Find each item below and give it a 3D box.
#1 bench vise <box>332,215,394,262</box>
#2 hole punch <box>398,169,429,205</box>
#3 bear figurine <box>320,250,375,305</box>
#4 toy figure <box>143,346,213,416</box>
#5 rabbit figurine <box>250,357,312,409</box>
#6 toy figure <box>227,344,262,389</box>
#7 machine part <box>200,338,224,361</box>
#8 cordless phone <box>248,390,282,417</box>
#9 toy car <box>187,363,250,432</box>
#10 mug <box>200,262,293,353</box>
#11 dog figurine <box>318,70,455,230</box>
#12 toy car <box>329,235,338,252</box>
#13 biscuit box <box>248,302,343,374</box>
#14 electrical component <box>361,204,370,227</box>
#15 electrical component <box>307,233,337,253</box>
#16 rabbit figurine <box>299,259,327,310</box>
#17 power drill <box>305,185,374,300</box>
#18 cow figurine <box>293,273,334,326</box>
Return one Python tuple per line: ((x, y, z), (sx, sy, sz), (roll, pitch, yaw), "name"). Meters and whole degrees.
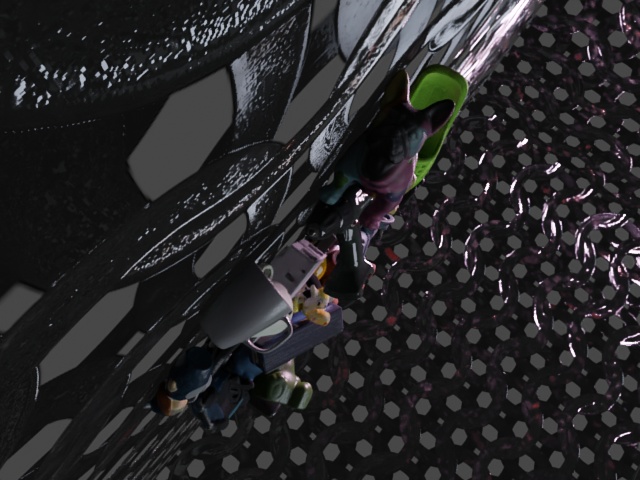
((0.101, -0.061, 1.198), (0.223, 0.129, 0.240), (-20, 130, -62), "bench vise")
((0.157, -0.145, 1.085), (0.092, 0.116, 0.142), (-57, 179, -33), "hole punch")
((0.032, 0.121, 1.325), (0.120, 0.132, 0.195), (-48, 166, -52), "bear figurine")
((-0.208, 0.216, 0.788), (0.064, 0.058, 0.154), (9, 132, -38), "toy figure")
((-0.079, 0.262, 1.160), (0.159, 0.121, 0.170), (-5, -117, 55), "rabbit figurine")
((-0.138, 0.214, 1.101), (0.089, 0.082, 0.180), (-10, -133, 41), "toy figure")
((-0.163, 0.162, 0.881), (0.084, 0.039, 0.139), (-36, 167, -50), "machine part")
((-0.145, 0.305, 1.235), (0.146, 0.184, 0.088), (-46, 168, -43), "cordless phone")
((-0.219, 0.316, 1.102), (0.103, 0.109, 0.162), (-11, -158, 25), "toy car")
((-0.095, 0.102, 0.709), (0.107, 0.109, 0.081), (-36, 179, -5), "mug")
((0.102, -0.128, 0.746), (0.191, 0.108, 0.219), (-44, 169, -49), "dog figurine")
((0.031, 0.034, 1.452), (0.089, 0.053, 0.202), (-32, -171, 45), "toy car")
((-0.045, 0.185, 1.063), (0.203, 0.059, 0.062), (-21, 116, -34), "biscuit box")
((0.064, -0.057, 1.076), (0.119, 0.075, 0.047), (-53, 176, -25), "electrical component")
((-0.003, -0.002, 1.084), (0.102, 0.045, 0.078), (-46, -158, -18), "electrical component")
((-0.033, 0.104, 1.210), (0.162, 0.122, 0.173), (122, -10, -74), "rabbit figurine")
((0.036, -0.001, 0.898), (0.232, 0.086, 0.207), (-56, 143, -48), "power drill")
((-0.024, 0.098, 1.038), (0.068, 0.168, 0.098), (28, 90, -41), "cow figurine")
